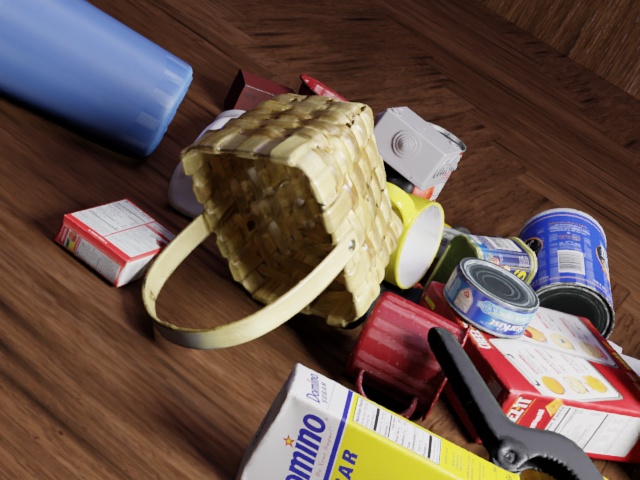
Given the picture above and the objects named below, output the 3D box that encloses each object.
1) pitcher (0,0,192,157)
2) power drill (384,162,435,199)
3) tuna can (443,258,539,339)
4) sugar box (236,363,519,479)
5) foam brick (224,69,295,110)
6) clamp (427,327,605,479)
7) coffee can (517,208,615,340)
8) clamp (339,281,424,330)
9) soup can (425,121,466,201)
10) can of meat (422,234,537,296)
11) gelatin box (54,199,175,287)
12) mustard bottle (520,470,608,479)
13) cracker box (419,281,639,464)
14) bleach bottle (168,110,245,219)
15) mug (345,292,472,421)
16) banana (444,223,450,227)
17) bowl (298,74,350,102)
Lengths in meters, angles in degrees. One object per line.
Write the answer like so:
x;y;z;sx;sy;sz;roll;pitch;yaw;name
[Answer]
-0.259;-0.184;1.088;0.242;0.145;0.149;28;35;-11;pitcher
0.028;-0.097;1.194;0.184;0.057;0.187;37;20;17;power drill
0.160;0.053;0.994;0.086;0.034;0.086;22;24;-10;tuna can
0.039;0.166;0.731;0.176;0.093;0.048;26;25;-5;sugar box
-0.074;-0.171;1.343;0.078;0.053;0.051;20;25;-21;foam brick
0.138;0.161;0.807;0.210;0.036;0.164;23;55;8;clamp
0.270;0.045;1.187;0.102;0.103;0.140;25;36;-8;coffee can
0.045;0.055;1.027;0.171;0.039;0.120;9;28;-37;clamp
0.128;-0.088;1.334;0.068;0.102;0.068;24;24;-11;soup can
0.163;0.044;1.109;0.083;0.102;0.057;6;31;-37;can of meat
-0.170;0.002;0.912;0.073;0.030;0.089;35;24;17;gelatin box
0.247;0.243;0.848;0.191;0.058;0.096;29;32;-1;mustard bottle
0.207;0.130;1.020;0.213;0.072;0.164;13;27;-30;cracker box
-0.096;-0.090;1.143;0.102;0.068;0.251;25;21;-11;bleach bottle
0.069;0.105;0.911;0.081;0.093;0.117;26;55;7;mug
0.129;-0.016;1.270;0.198;0.037;0.069;36;25;17;banana
0.025;-0.144;1.370;0.162;0.055;0.162;35;13;-9;bowl
